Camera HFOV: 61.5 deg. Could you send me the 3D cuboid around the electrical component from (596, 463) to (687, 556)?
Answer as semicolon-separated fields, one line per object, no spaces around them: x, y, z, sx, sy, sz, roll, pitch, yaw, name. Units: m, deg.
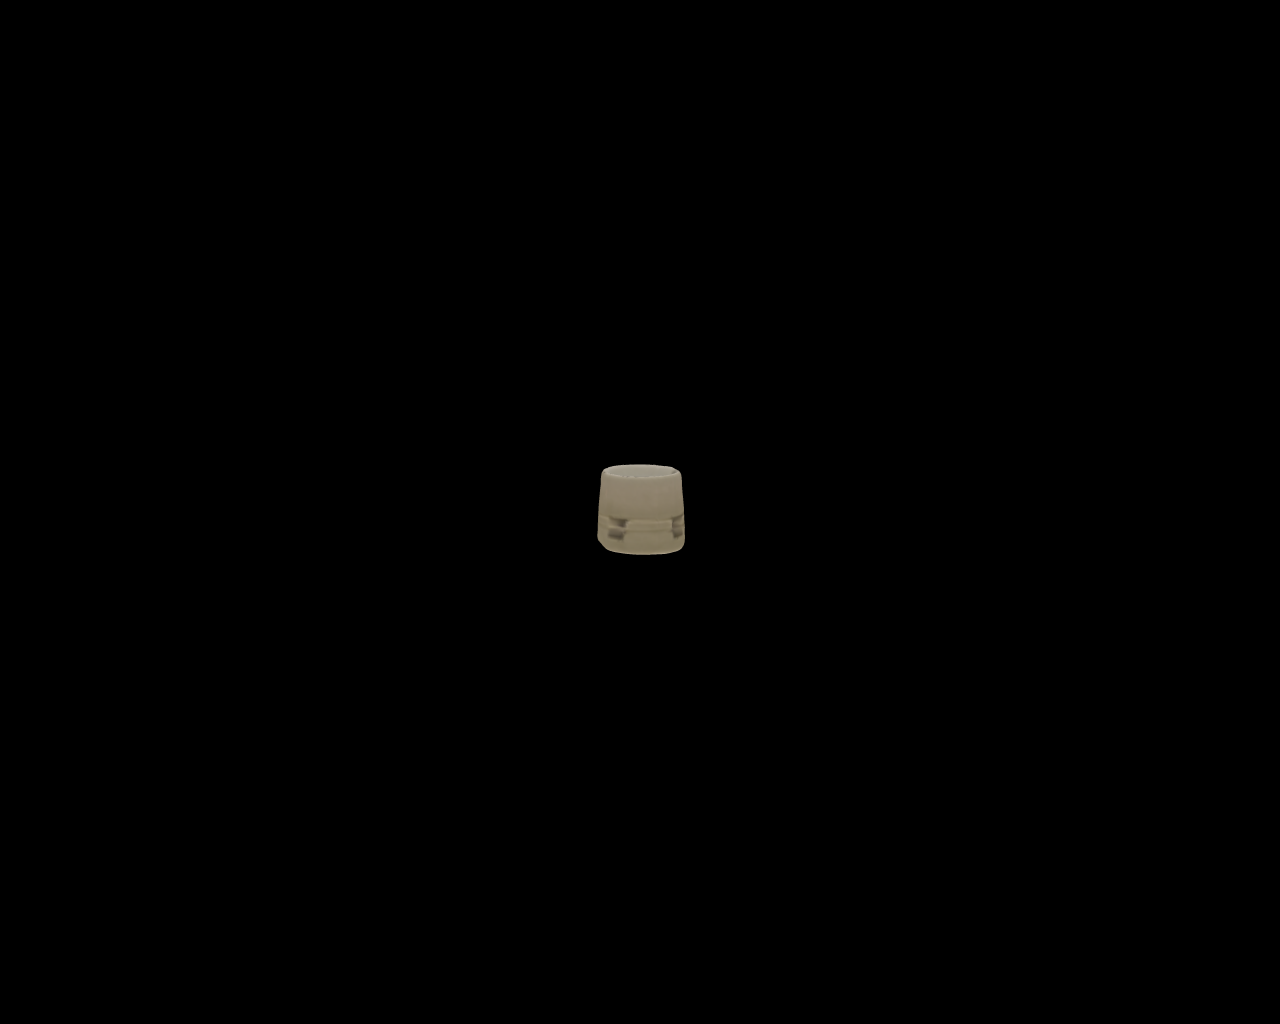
0.001;-0.003;0.650;0.055;0.047;0.055;0;12;0;electrical component
